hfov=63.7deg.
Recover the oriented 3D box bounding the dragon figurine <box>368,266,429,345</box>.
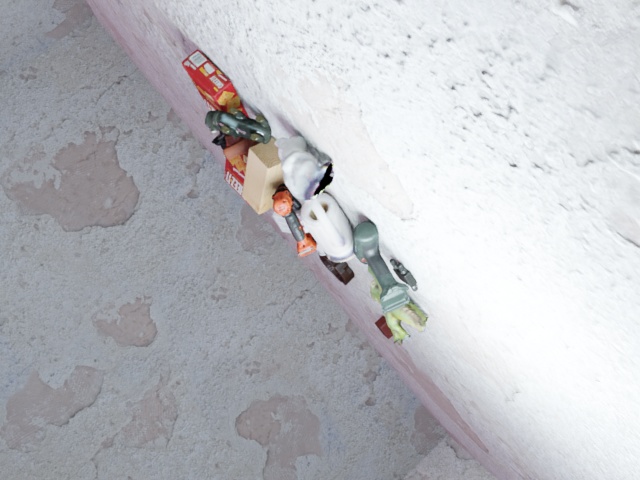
[{"bbox_3d":[0.194,0.155,1.430,0.245,0.123,0.405,56,173,11],"label":"dragon figurine"}]

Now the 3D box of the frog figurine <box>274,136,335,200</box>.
[{"bbox_3d":[-0.053,-0.169,1.165,0.160,0.122,0.137,35,-172,15],"label":"frog figurine"}]

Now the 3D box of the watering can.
[{"bbox_3d":[0.004,-0.071,1.417,0.220,0.104,0.354,57,-178,-33],"label":"watering can"}]
